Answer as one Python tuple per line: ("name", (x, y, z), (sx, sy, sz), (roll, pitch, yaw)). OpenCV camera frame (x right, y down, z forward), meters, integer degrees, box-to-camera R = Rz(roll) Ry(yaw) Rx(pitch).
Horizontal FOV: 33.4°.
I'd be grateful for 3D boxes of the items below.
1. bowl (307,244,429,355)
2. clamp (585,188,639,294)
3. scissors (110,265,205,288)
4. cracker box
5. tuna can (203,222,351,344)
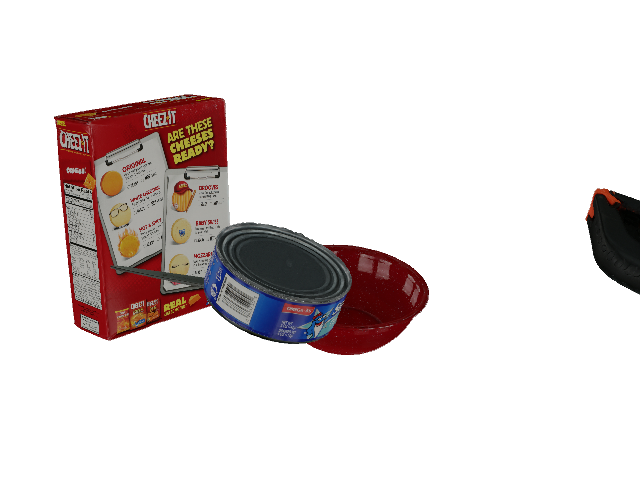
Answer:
("bowl", (0.023, 0.065, 1.048), (0.162, 0.055, 0.162), (3, 28, -2))
("clamp", (0.249, 0.023, 0.712), (0.120, 0.039, 0.171), (-5, 44, -25))
("scissors", (-0.067, 0.033, 0.883), (0.202, 0.016, 0.096), (16, 25, 29))
("cracker box", (-0.171, -0.028, 1.059), (0.072, 0.214, 0.163), (13, 22, 42))
("tuna can", (-0.027, 0.025, 0.645), (0.086, 0.034, 0.086), (17, 25, -8))
